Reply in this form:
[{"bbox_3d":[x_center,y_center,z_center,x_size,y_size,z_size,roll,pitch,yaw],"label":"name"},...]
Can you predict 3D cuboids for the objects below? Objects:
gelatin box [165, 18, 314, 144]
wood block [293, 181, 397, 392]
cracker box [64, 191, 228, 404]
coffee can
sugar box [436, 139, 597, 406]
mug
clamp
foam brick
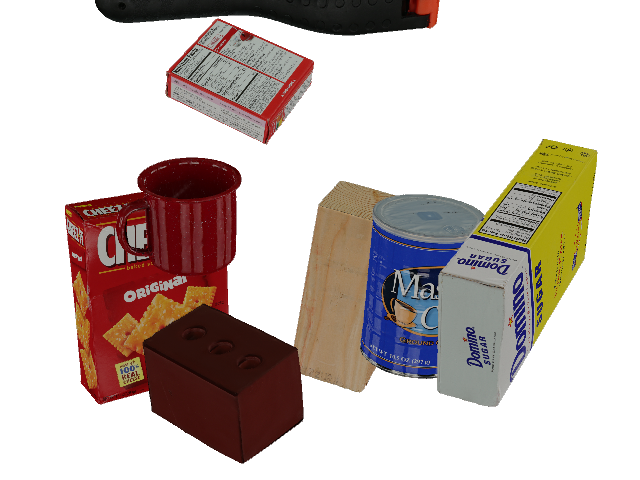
[{"bbox_3d":[-0.061,-0.121,0.802,0.089,0.073,0.030,26,-36,11],"label":"gelatin box"},{"bbox_3d":[0.035,0.051,1.195,0.090,0.206,0.090,16,24,13],"label":"wood block"},{"bbox_3d":[-0.186,0.057,1.180,0.163,0.214,0.072,-12,23,-29],"label":"cracker box"},{"bbox_3d":[0.093,0.040,0.979,0.103,0.140,0.103,4,23,-2],"label":"coffee can"},{"bbox_3d":[0.127,0.016,0.677,0.048,0.093,0.176,13,38,23],"label":"sugar box"},{"bbox_3d":[-0.128,-0.017,0.965,0.117,0.081,0.093,-15,32,-28],"label":"mug"},{"bbox_3d":[-0.027,-0.131,0.547,0.171,0.039,0.120,12,41,15],"label":"clamp"},{"bbox_3d":[-0.056,0.081,0.613,0.078,0.051,0.052,21,37,34],"label":"foam brick"}]
